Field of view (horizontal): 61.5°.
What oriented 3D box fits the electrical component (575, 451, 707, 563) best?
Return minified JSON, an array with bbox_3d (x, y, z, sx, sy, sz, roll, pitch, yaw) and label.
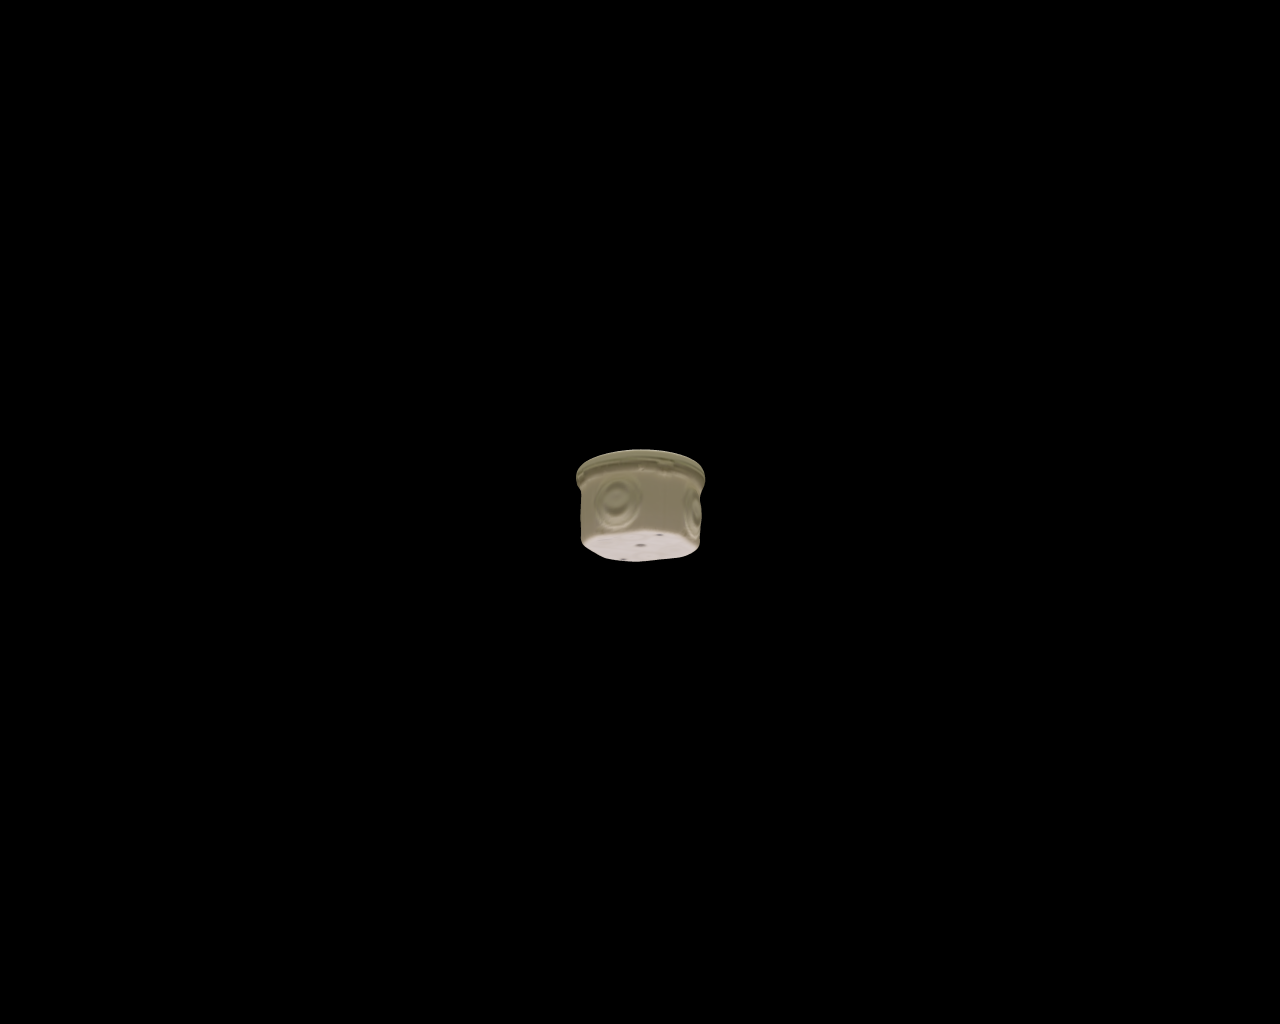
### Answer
[{"bbox_3d":[0.001,-0.003,0.650,0.080,0.051,0.080,0,-18,0],"label":"electrical component"}]
